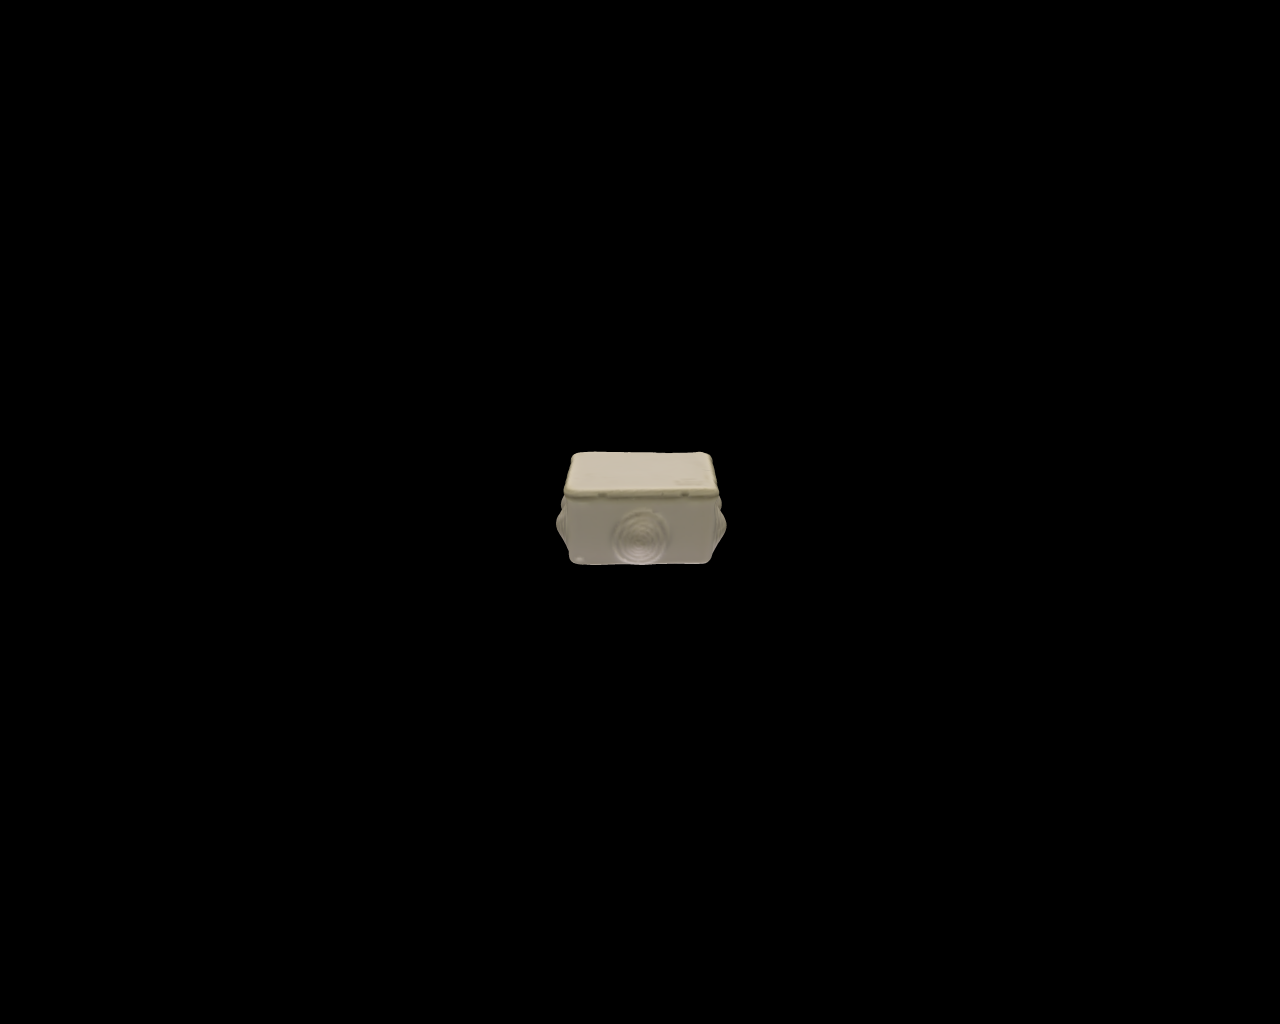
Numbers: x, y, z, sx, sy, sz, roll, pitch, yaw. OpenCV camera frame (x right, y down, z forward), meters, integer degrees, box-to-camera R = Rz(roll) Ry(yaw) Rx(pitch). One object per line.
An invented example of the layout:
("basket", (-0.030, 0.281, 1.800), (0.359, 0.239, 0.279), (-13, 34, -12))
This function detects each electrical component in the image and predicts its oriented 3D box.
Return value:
("electrical component", (0.001, -0.003, 0.650), (0.100, 0.048, 0.100), (0, 17, 0))
